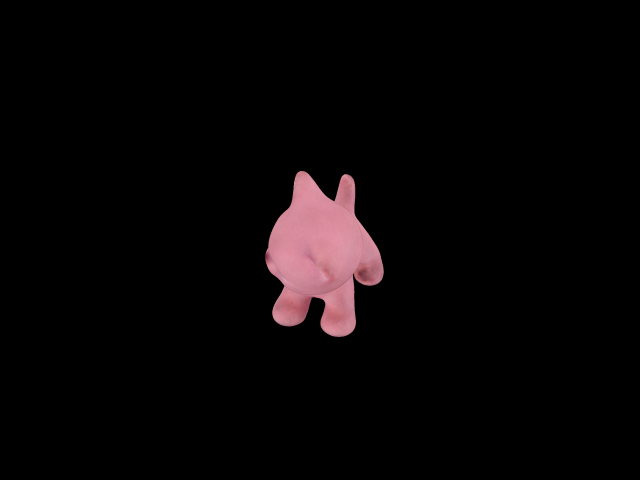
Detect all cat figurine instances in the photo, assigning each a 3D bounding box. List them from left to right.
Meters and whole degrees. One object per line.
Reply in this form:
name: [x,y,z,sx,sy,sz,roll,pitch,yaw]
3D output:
cat figurine: [0.004,0.001,0.400,0.067,0.118,0.128,11,36,16]
